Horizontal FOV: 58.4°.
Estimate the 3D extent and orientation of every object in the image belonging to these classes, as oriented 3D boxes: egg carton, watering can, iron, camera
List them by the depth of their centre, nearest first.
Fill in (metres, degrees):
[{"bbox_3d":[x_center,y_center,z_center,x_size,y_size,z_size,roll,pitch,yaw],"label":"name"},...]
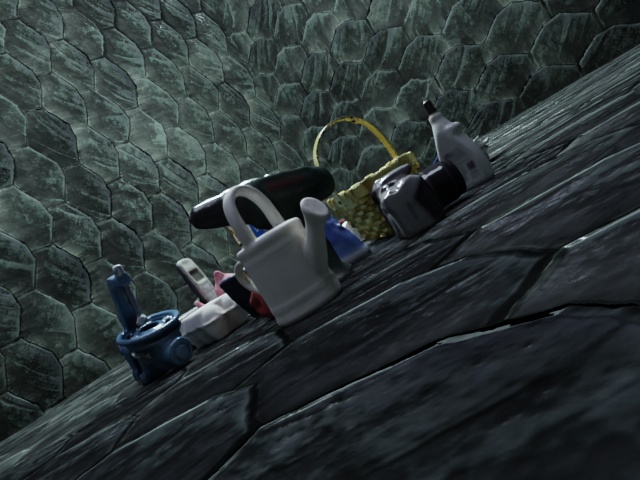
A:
[{"bbox_3d":[-0.055,0.006,0.767,0.172,0.194,0.101,-31,3,12],"label":"watering can"},{"bbox_3d":[0.157,-0.077,0.902,0.137,0.101,0.143,-32,2,1],"label":"camera"},{"bbox_3d":[-0.018,0.001,1.052,0.119,0.141,0.257,-34,3,-38],"label":"iron"},{"bbox_3d":[-0.208,0.158,1.135,0.107,0.069,0.150,-34,3,-40],"label":"egg carton"}]

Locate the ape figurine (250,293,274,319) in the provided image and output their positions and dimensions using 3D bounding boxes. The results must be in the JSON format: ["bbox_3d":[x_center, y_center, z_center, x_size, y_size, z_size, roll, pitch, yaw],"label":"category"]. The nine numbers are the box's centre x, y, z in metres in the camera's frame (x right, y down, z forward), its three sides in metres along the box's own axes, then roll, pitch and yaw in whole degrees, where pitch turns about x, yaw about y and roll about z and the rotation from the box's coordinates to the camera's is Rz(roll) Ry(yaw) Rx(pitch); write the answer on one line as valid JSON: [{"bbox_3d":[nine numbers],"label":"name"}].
[{"bbox_3d":[-0.084,0.077,0.923,0.077,0.092,0.076,-32,2,8],"label":"ape figurine"}]

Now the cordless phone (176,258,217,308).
[{"bbox_3d":[-0.259,0.111,1.389,0.094,0.185,0.148,-31,3,25],"label":"cordless phone"}]

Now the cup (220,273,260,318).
[{"bbox_3d":[-0.121,0.092,1.076,0.091,0.095,0.118,-31,3,27],"label":"cup"}]

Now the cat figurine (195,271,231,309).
[{"bbox_3d":[-0.212,0.127,1.259,0.128,0.118,0.067,-33,3,-22],"label":"cat figurine"}]

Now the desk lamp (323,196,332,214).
[{"bbox_3d":[-0.036,-0.054,1.587,0.202,0.213,0.118,-30,3,38],"label":"desk lamp"}]

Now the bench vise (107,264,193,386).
[{"bbox_3d":[-0.352,0.163,1.070,0.207,0.220,0.122,-31,3,29],"label":"bench vise"}]

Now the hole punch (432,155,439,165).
[{"bbox_3d":[0.269,-0.155,1.214,0.101,0.091,0.109,-30,3,44],"label":"hole punch"}]

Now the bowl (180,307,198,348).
[{"bbox_3d":[-0.321,0.221,1.251,0.167,0.075,0.167,-32,2,2],"label":"bowl"}]

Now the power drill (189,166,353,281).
[{"bbox_3d":[-0.053,-0.008,0.873,0.230,0.208,0.075,-33,3,-26],"label":"power drill"}]

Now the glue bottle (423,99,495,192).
[{"bbox_3d":[0.229,-0.169,0.996,0.037,0.173,0.078,-34,4,-43],"label":"glue bottle"}]
